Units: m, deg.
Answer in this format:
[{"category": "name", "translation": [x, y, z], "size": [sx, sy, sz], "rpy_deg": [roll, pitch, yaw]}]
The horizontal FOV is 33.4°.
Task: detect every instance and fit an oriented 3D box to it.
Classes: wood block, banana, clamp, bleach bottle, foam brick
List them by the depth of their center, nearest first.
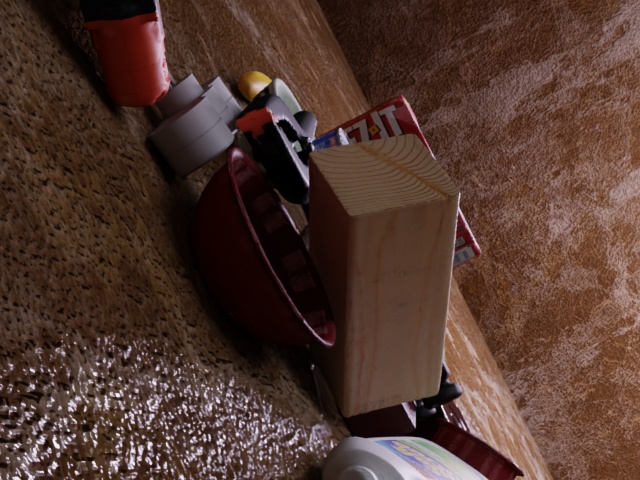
[{"category": "bleach bottle", "translation": [0.065, 0.193, 0.813], "size": [0.103, 0.068, 0.250], "rpy_deg": [33, 0, 21]}, {"category": "wood block", "translation": [0.046, 0.031, 0.851], "size": [0.091, 0.090, 0.206], "rpy_deg": [-119, -157, -48]}, {"category": "clamp", "translation": [-0.015, -0.056, 0.888], "size": [0.209, 0.036, 0.164], "rpy_deg": [28, 39, -73]}, {"category": "foam brick", "translation": [0.053, 0.149, 0.961], "size": [0.051, 0.053, 0.078], "rpy_deg": [62, 10, -4]}, {"category": "banana", "translation": [-0.055, -0.157, 1.283], "size": [0.070, 0.037, 0.197], "rpy_deg": [63, 8, 33]}]

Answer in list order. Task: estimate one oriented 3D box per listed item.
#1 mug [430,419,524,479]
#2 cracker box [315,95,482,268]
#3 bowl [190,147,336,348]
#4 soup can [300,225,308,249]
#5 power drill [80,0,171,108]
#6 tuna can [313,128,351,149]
[{"category": "mug", "translation": [0.126, 0.226, 0.985], "size": [0.093, 0.081, 0.117], "rpy_deg": [32, -11, 11]}, {"category": "cracker box", "translation": [0.069, -0.045, 1.251], "size": [0.072, 0.164, 0.214], "rpy_deg": [51, 14, -58]}, {"category": "bowl", "translation": [-0.048, 0.016, 0.774], "size": [0.162, 0.055, 0.162], "rpy_deg": [60, 9, -17]}, {"category": "soup can", "translation": [0.008, 0.025, 1.020], "size": [0.068, 0.068, 0.102], "rpy_deg": [60, 10, -15]}, {"category": "power drill", "translation": [-0.144, -0.210, 0.751], "size": [0.187, 0.057, 0.184], "rpy_deg": [-102, -174, -56]}, {"category": "tuna can", "translation": [0.022, -0.065, 1.054], "size": [0.086, 0.034, 0.086], "rpy_deg": [-23, 90, -79]}]
